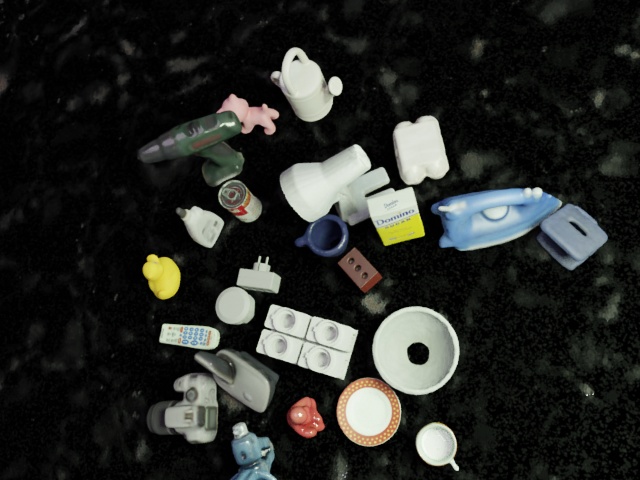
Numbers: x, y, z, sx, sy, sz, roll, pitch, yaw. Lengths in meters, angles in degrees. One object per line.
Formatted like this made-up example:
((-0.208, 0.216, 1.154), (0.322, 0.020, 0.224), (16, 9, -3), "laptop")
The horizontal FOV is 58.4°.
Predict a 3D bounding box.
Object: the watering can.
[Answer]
((-0.033, -0.360, 1.299), (0.172, 0.194, 0.101), (-4, 73, 14), "watering can")

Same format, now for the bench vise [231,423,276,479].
((-0.148, 0.458, 1.071), (0.121, 0.220, 0.207), (-37, 68, 2), "bench vise")

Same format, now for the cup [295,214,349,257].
((0.011, 0.004, 1.232), (0.117, 0.095, 0.091), (-14, 70, 11), "cup")

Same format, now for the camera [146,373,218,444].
((-0.295, 0.356, 1.206), (0.136, 0.101, 0.143), (-7, 72, 13), "camera")

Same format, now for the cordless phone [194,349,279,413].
((-0.173, 0.277, 1.151), (0.147, 0.185, 0.094), (25, 82, 21), "cordless phone")

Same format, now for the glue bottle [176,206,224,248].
((-0.276, -0.040, 1.281), (0.037, 0.173, 0.078), (23, 81, 21), "glue bottle")

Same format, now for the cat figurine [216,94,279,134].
((-0.176, -0.305, 1.363), (0.127, 0.118, 0.067), (2, 74, 16), "cat figurine")

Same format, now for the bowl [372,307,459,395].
((0.191, 0.219, 1.129), (0.167, 0.075, 0.167), (-4, 73, 14), "bowl")

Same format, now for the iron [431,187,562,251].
((0.353, -0.066, 1.135), (0.258, 0.142, 0.118), (-14, 71, 11), "iron")

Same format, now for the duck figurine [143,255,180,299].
((-0.373, 0.082, 1.318), (0.077, 0.086, 0.104), (-18, 70, 10), "duck figurine")

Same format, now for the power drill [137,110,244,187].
((-0.269, -0.202, 1.309), (0.229, 0.209, 0.075), (-28, 68, 6), "power drill")

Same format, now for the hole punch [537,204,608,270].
((0.488, -0.014, 1.110), (0.101, 0.091, 0.108), (-41, 68, 0), "hole punch")

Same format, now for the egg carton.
((0.217, -0.196, 1.250), (0.107, 0.069, 0.150), (-14, 71, 11), "egg carton")

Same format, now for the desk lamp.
((0.041, -0.113, 1.195), (0.203, 0.214, 0.118), (-25, 69, 7), "desk lamp")

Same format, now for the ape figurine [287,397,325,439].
((-0.035, 0.353, 1.141), (0.076, 0.092, 0.078), (9, 76, 18), "ape figurine")
